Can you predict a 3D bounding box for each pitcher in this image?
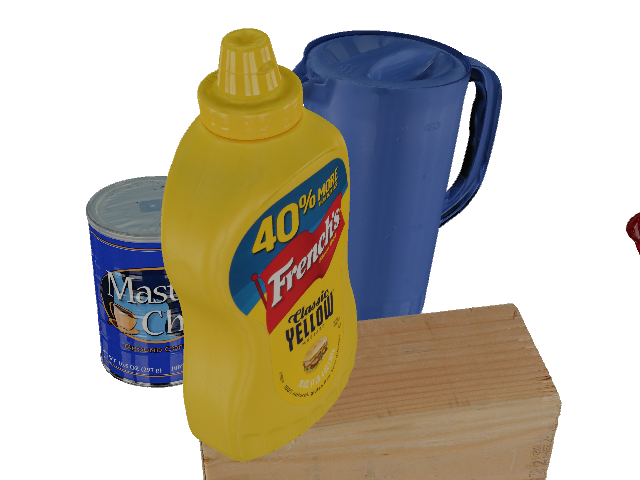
[{"bbox_3d":[0.055,-0.046,0.899,0.149,0.243,0.144,15,31,18],"label":"pitcher"}]

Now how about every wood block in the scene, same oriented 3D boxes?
[{"bbox_3d":[0.029,0.109,0.654,0.206,0.090,0.091,-6,38,-7],"label":"wood block"}]

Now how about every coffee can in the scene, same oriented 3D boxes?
[{"bbox_3d":[-0.132,0.032,0.864,0.103,0.140,0.103,1,29,-1],"label":"coffee can"}]

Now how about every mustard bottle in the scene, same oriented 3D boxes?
[{"bbox_3d":[-0.024,0.000,0.457,0.058,0.192,0.096,25,46,31],"label":"mustard bottle"}]

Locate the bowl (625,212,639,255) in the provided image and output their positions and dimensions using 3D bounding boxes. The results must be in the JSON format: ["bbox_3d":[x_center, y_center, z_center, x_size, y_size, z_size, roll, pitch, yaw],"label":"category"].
[{"bbox_3d":[0.403,0.013,1.119,0.162,0.055,0.162,-3,23,1],"label":"bowl"}]
